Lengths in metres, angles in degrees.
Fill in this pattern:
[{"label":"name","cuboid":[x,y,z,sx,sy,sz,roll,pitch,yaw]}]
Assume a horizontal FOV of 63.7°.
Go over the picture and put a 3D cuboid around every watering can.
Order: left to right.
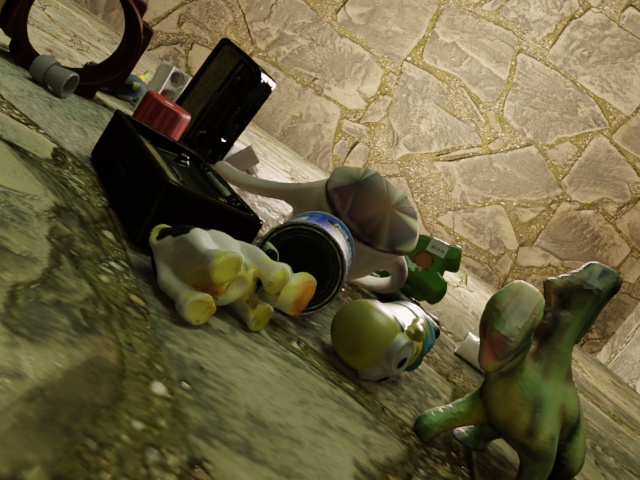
[{"label":"watering can","cuboid":[0.002,-0.039,0.766,0.346,0.106,0.221,38,-33,-8]}]

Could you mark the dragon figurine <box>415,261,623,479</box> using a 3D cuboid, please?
[{"label":"dragon figurine","cuboid":[0.245,0.140,0.521,0.407,0.241,0.124,22,10,-45]}]
